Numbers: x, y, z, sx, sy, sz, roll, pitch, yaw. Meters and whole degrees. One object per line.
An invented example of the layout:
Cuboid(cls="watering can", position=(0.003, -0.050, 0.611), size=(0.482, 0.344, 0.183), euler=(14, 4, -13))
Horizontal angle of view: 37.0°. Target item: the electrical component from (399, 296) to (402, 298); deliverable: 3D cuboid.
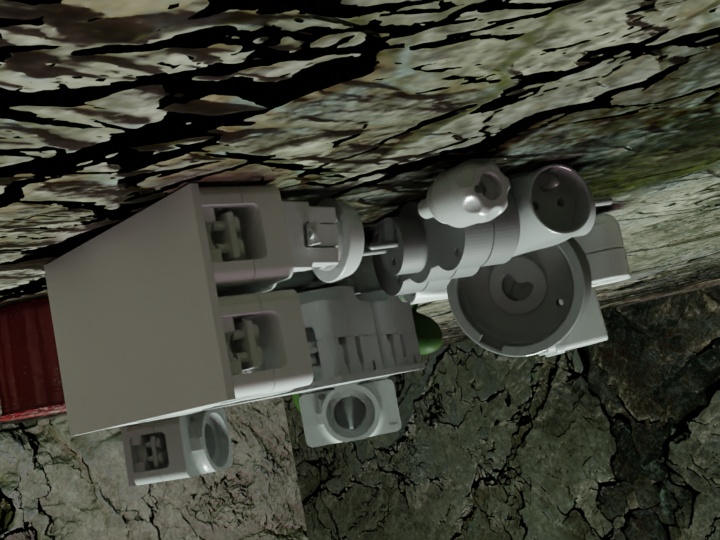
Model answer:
Cuboid(cls="electrical component", position=(0.013, 0.016, 0.972), size=(0.046, 0.040, 0.040), euler=(-22, 168, 34))

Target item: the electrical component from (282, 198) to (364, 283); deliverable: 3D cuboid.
Cuboid(cls="electrical component", position=(-0.031, -0.017, 0.605), size=(0.055, 0.048, 0.066), euler=(-1, 174, -33))

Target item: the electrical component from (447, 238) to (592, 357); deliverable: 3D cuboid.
Cuboid(cls="electrical component", position=(0.128, 0.010, 0.839), size=(0.108, 0.108, 0.060), euler=(-14, 178, 24))

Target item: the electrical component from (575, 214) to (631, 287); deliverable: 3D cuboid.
Cuboid(cls="electrical component", position=(0.172, -0.013, 0.897), size=(0.095, 0.059, 0.054), euler=(-13, 173, 16))

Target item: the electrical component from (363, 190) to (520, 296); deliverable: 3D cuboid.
Cuboid(cls="electrical component", position=(0.035, -0.017, 0.679), size=(0.074, 0.052, 0.138), euler=(-7, 172, -23))

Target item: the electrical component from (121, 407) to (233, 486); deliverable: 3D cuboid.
Cuboid(cls="electrical component", position=(-0.155, 0.096, 0.898), size=(0.062, 0.150, 0.089), euler=(-12, 173, 16))

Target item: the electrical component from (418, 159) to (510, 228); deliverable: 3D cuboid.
Cuboid(cls="electrical component", position=(0.054, -0.040, 0.598), size=(0.035, 0.035, 0.061), euler=(-6, 175, -32))

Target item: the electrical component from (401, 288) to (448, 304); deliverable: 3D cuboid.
Cuboid(cls="electrical component", position=(0.082, 0.001, 0.933), size=(0.077, 0.043, 0.079), euler=(-8, 173, -20))

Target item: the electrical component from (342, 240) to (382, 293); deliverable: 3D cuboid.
Cuboid(cls="electrical component", position=(0.000, 0.000, 0.814), size=(0.078, 0.040, 0.040), euler=(-12, 173, 14))

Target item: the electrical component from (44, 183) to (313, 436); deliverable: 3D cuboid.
Cuboid(cls="electrical component", position=(-0.104, 0.027, 0.599), size=(0.060, 0.105, 0.186), euler=(-5, 171, -39))

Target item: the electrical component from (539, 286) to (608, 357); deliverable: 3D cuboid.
Cuboid(cls="electrical component", position=(0.186, 0.023, 1.007), size=(0.056, 0.108, 0.108), euler=(-14, 173, 2))

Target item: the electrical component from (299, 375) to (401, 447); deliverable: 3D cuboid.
Cuboid(cls="electrical component", position=(-0.019, 0.086, 1.022), size=(0.089, 0.150, 0.061), euler=(-10, 174, -5))

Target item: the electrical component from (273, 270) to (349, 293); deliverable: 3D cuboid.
Cuboid(cls="electrical component", position=(-0.049, -0.005, 0.694), size=(0.064, 0.042, 0.081), euler=(-7, 172, -36))

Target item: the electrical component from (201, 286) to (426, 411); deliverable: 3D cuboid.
Cuboid(cls="electrical component", position=(-0.035, 0.053, 0.746), size=(0.105, 0.060, 0.186), euler=(-13, 174, 18))

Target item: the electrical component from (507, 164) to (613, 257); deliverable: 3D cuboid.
Cuboid(cls="electrical component", position=(0.121, -0.038, 0.676), size=(0.079, 0.044, 0.077), euler=(-8, 172, -23))
